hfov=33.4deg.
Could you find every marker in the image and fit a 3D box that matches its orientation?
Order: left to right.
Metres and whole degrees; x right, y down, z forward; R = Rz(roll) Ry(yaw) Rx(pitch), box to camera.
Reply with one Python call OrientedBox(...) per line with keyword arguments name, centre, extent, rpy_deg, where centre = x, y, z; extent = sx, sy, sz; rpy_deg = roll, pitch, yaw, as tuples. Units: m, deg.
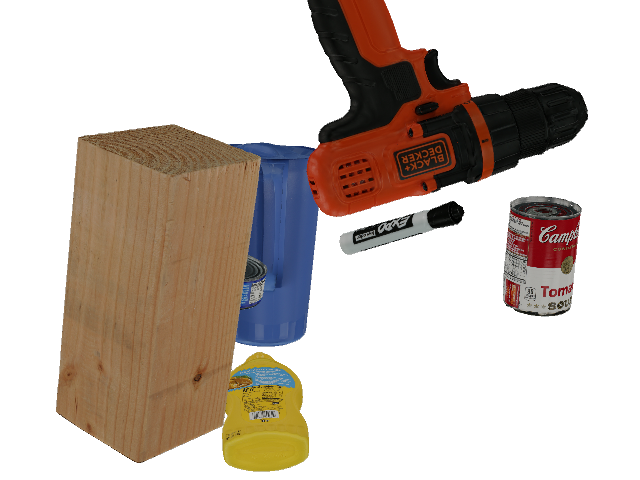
OrientedBox(name="marker", centre=(0.066, -0.010, 0.874), extent=(0.121, 0.020, 0.020), rpy_deg=(-17, -11, 40))

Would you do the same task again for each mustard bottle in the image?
OrientedBox(name="mustard bottle", centre=(-0.068, 0.189, 1.252), extent=(0.096, 0.058, 0.191), rpy_deg=(-4, 28, -4))

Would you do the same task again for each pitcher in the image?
OrientedBox(name="pitcher", centre=(-0.066, 0.005, 1.307), extent=(0.145, 0.243, 0.148), rpy_deg=(12, 16, 37))

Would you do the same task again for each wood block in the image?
OrientedBox(name="wood block", centre=(-0.114, 0.034, 0.738), extent=(0.090, 0.206, 0.090), rpy_deg=(23, 23, 33))

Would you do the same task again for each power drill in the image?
OrientedBox(name="power drill", centre=(0.063, -0.123, 0.656), extent=(0.184, 0.187, 0.057), rpy_deg=(-18, 8, -10))

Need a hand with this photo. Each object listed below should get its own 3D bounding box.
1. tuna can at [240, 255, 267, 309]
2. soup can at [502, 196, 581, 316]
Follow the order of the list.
OrientedBox(name="tuna can", centre=(-0.097, 0.038, 1.054), extent=(0.086, 0.034, 0.086), rpy_deg=(9, 17, -3))
OrientedBox(name="soup can", centre=(0.215, 0.015, 1.040), extent=(0.068, 0.102, 0.068), rpy_deg=(1, 18, -1))
